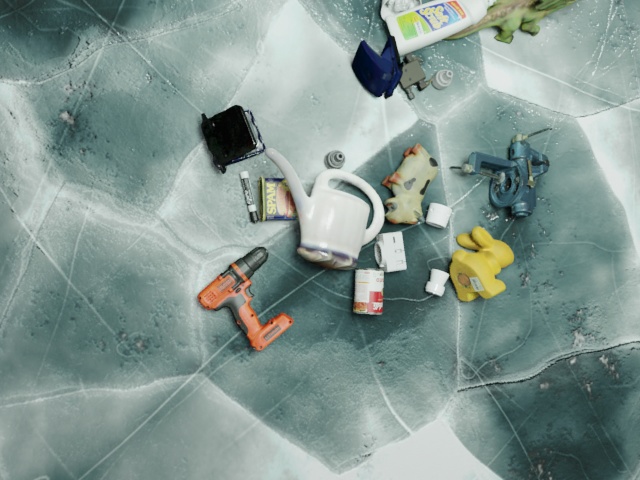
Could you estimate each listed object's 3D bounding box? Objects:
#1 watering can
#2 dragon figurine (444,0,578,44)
[{"bbox_3d":[0.003,-0.057,1.141,0.345,0.104,0.226,18,80,-33],"label":"watering can"},{"bbox_3d":[0.503,-0.575,1.267,0.412,0.242,0.122,-21,96,-16],"label":"dragon figurine"}]
